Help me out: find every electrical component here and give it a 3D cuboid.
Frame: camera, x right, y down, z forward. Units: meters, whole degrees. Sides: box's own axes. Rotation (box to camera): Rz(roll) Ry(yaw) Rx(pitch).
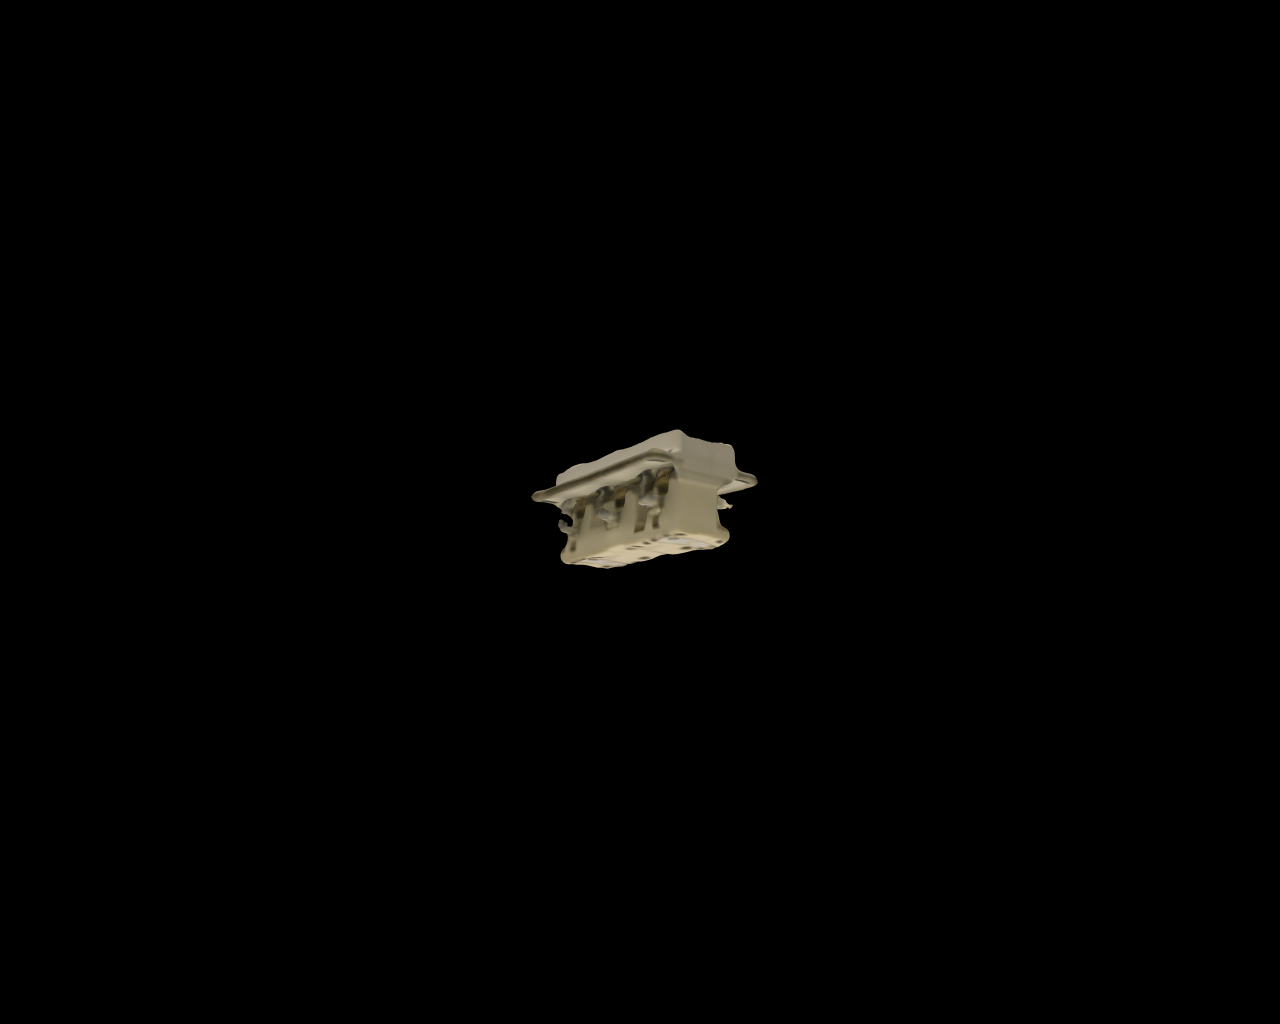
[{"bbox_3d":[0.001,-0.003,0.650,0.079,0.063,0.121,11,-17,-38],"label":"electrical component"}]
